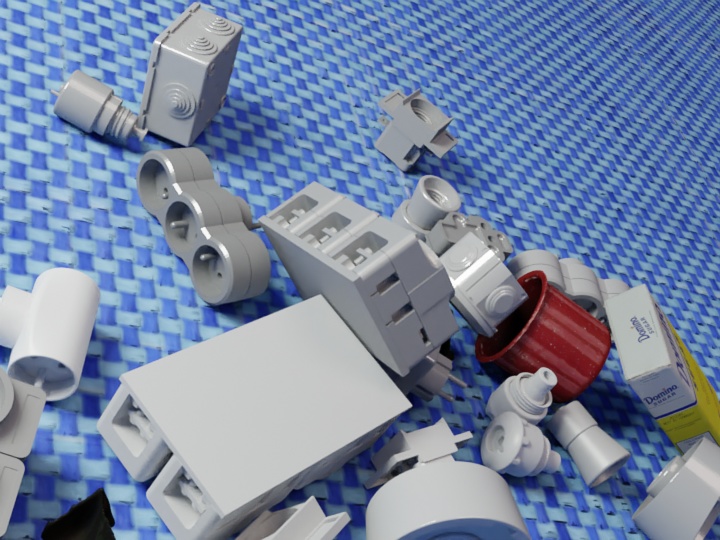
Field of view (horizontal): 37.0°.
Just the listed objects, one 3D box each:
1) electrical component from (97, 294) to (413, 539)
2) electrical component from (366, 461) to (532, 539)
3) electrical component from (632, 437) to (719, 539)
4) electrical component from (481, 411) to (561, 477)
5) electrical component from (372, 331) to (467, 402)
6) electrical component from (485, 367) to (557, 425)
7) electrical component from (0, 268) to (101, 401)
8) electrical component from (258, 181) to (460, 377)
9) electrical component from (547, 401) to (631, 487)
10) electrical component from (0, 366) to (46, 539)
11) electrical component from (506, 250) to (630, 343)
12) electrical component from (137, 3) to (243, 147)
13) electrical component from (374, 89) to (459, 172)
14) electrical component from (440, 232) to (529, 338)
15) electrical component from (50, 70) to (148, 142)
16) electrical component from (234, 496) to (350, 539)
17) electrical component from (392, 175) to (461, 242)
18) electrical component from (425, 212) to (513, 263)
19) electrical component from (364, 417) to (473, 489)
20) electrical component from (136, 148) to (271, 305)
[{"bbox_3d":[-0.067,0.098,0.715,0.105,0.060,0.186,50,39,16],"label":"electrical component"},{"bbox_3d":[0.055,0.170,0.703,0.108,0.108,0.060,18,35,-24],"label":"electrical component"},{"bbox_3d":[0.269,0.186,0.868,0.064,0.099,0.099,41,37,15],"label":"electrical component"},{"bbox_3d":[0.129,0.142,0.843,0.062,0.048,0.048,26,38,-26],"label":"electrical component"},{"bbox_3d":[0.045,0.076,0.825,0.077,0.065,0.047,32,37,-8],"label":"electrical component"},{"bbox_3d":[0.134,0.103,0.871,0.043,0.062,0.043,22,40,-20],"label":"electrical component"},{"bbox_3d":[-0.210,0.034,0.679,0.079,0.044,0.077,22,39,-19],"label":"electrical component"},{"bbox_3d":[0.000,0.000,0.782,0.062,0.089,0.150,-36,33,-15],"label":"electrical component"},{"bbox_3d":[0.187,0.141,0.892,0.044,0.044,0.065,-10,53,-45],"label":"electrical component"},{"bbox_3d":[-0.230,0.117,0.560,0.089,0.061,0.150,23,39,-19],"label":"electrical component"},{"bbox_3d":[0.200,0.014,1.028,0.138,0.052,0.073,20,40,-22],"label":"electrical component"},{"bbox_3d":[-0.141,-0.162,0.899,0.048,0.099,0.099,23,38,1],"label":"electrical component"},{"bbox_3d":[0.051,-0.135,1.054,0.081,0.063,0.042,41,38,5],"label":"electrical component"},{"bbox_3d":[0.095,0.012,0.883,0.080,0.051,0.080,49,1,-1],"label":"electrical component"},{"bbox_3d":[-0.206,-0.126,0.854,0.078,0.040,0.040,29,38,-11],"label":"electrical component"},{"bbox_3d":[-0.059,0.193,0.617,0.121,0.079,0.063,-37,99,-52],"label":"electrical component"},{"bbox_3d":[0.059,-0.052,0.979,0.045,0.055,0.045,22,40,-20],"label":"electrical component"},{"bbox_3d":[0.088,-0.011,0.959,0.078,0.057,0.058,9,45,-33],"label":"electrical component"},{"bbox_3d":[0.049,0.147,0.773,0.081,0.042,0.063,-8,58,-43],"label":"electrical component"},{"bbox_3d":[-0.108,-0.038,0.830,0.074,0.052,0.138,-12,59,-45],"label":"electrical component"}]
